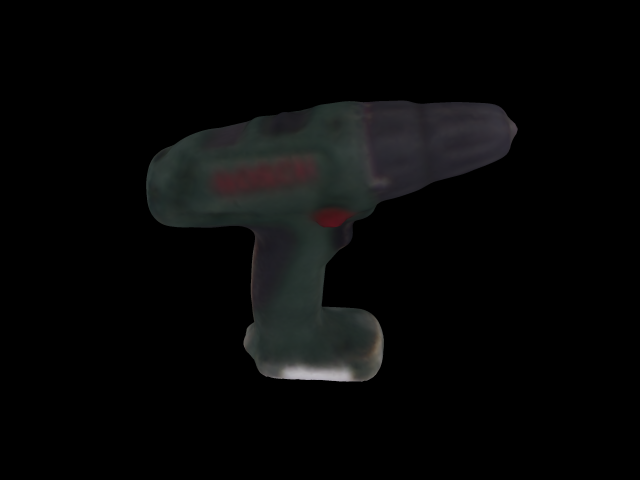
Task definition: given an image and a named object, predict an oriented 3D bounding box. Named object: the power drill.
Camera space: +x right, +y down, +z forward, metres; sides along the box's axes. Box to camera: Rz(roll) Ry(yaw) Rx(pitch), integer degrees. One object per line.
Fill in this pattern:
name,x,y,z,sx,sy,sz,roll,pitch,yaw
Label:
power drill,0.004,0.001,0.400,0.229,0.208,0.075,2,36,2
